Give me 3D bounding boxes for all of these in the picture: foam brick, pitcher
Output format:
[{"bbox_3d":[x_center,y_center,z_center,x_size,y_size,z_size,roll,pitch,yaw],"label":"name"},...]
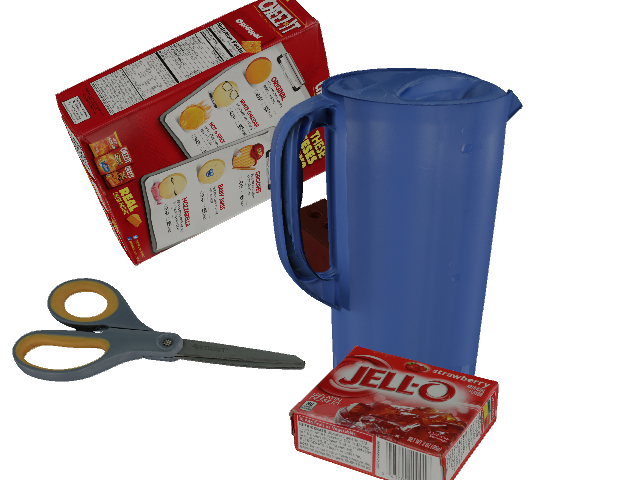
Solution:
[{"bbox_3d":[0.007,0.005,1.047,0.052,0.051,0.078,-26,48,-33],"label":"foam brick"},{"bbox_3d":[0.055,0.000,0.778,0.149,0.243,0.144,9,20,21],"label":"pitcher"}]

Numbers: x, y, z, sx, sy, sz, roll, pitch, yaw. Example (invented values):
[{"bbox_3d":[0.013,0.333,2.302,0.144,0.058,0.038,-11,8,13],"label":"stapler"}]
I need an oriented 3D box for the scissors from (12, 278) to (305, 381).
[{"bbox_3d":[-0.114,0.061,0.754,0.201,0.096,0.016,-5,-43,-1],"label":"scissors"}]

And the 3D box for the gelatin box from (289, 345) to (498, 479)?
[{"bbox_3d":[0.040,0.092,0.567,0.089,0.030,0.073,13,30,28],"label":"gelatin box"}]

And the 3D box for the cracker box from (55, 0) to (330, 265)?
[{"bbox_3d":[-0.096,-0.094,0.902,0.213,0.072,0.164,-28,-38,-12],"label":"cracker box"}]
